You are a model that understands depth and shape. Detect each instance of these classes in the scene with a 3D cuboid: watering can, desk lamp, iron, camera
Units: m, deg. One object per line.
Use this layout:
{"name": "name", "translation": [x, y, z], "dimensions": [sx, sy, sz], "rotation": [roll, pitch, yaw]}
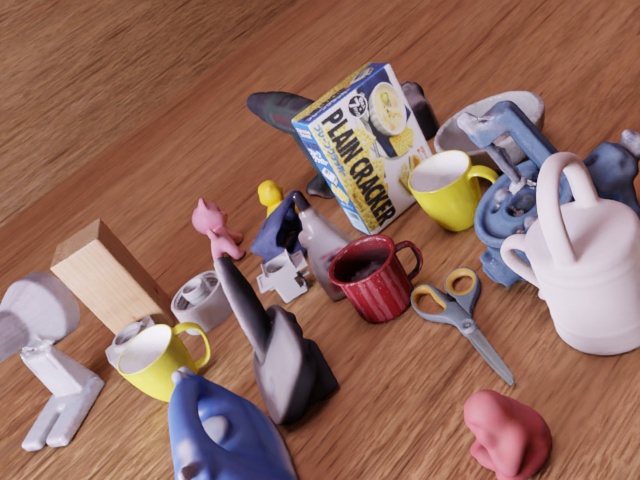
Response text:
{"name": "watering can", "translation": [0.248, 0.004, 0.521], "dimensions": [0.172, 0.194, 0.101], "rotation": [-16, 33, 27]}
{"name": "desk lamp", "translation": [-0.447, 0.185, 0.907], "dimensions": [0.117, 0.214, 0.203], "rotation": [-19, 32, 24]}
{"name": "iron", "translation": [-0.121, 0.211, 0.623], "dimensions": [0.118, 0.142, 0.257], "rotation": [-35, 29, -3]}
{"name": "camera", "translation": [0.137, -0.236, 1.093], "dimensions": [0.137, 0.101, 0.143], "rotation": [-30, 29, 5]}

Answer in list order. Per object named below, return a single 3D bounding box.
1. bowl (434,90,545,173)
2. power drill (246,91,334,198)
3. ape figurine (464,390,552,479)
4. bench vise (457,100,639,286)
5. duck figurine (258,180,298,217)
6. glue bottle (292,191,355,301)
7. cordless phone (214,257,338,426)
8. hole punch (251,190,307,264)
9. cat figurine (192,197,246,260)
{"name": "bowl", "translation": [0.263, -0.150, 0.865], "dimensions": [0.167, 0.075, 0.167], "rotation": [-24, 30, 15]}
{"name": "power drill", "translation": [-0.031, -0.184, 1.066], "dimensions": [0.076, 0.209, 0.228], "rotation": [-44, 31, -20]}
{"name": "ape figurine", "translation": [0.151, 0.160, 0.486], "dimensions": [0.076, 0.092, 0.078], "rotation": [-21, 31, 21]}
{"name": "bench vise", "translation": [0.242, -0.077, 0.625], "dimensions": [0.207, 0.220, 0.121], "rotation": [-38, 30, -10]}
{"name": "duck figurine", "translation": [-0.081, -0.071, 1.070], "dimensions": [0.077, 0.086, 0.104], "rotation": [-38, 29, -9]}
{"name": "glue bottle", "translation": [0.007, 0.003, 0.782], "dimensions": [0.078, 0.173, 0.037], "rotation": [-32, 29, 2]}
{"name": "cordless phone", "translation": [-0.070, 0.113, 0.676], "dimensions": [0.094, 0.185, 0.147], "rotation": [-36, 29, -6]}
{"name": "hole punch", "translation": [-0.070, -0.019, 0.975], "dimensions": [0.100, 0.091, 0.109], "rotation": [-12, 35, 32]}
{"name": "cat figurine", "translation": [-0.202, -0.023, 1.083], "dimensions": [0.067, 0.118, 0.127], "rotation": [-32, 29, 2]}
